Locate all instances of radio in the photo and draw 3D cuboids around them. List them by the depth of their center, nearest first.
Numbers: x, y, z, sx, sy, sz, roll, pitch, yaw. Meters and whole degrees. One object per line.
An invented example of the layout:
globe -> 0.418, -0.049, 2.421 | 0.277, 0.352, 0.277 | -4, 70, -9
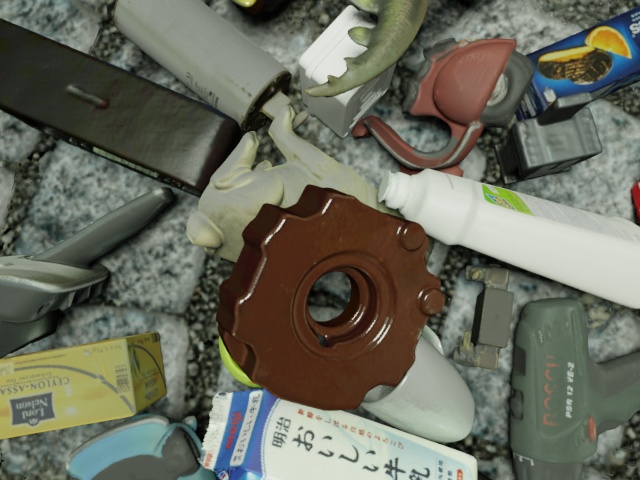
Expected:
radio -> -0.185, -0.108, 0.499 | 0.230, 0.131, 0.073 | 24, 85, 2

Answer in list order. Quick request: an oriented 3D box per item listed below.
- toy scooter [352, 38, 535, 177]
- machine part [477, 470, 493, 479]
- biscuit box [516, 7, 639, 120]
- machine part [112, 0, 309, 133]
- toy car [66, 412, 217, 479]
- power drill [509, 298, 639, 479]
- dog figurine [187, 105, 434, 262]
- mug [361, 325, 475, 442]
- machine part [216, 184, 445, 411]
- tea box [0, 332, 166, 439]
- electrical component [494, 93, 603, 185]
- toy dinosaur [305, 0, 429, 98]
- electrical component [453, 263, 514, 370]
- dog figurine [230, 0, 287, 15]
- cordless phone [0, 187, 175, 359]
toy scooter -> 0.107, -0.116, 0.516 | 0.135, 0.075, 0.183 | 31, 113, 15
machine part -> 0.166, 0.274, 0.491 | 0.039, 0.084, 0.138 | -21, 93, -26
biscuit box -> 0.293, -0.184, 0.541 | 0.203, 0.059, 0.063 | -24, 84, -3
machine part -> -0.116, -0.186, 0.534 | 0.243, 0.079, 0.079 | 40, 86, 3
toy car -> -0.137, 0.217, 0.477 | 0.109, 0.103, 0.161 | -26, 101, 3
power drill -> 0.280, 0.166, 0.501 | 0.207, 0.086, 0.232 | -6, 83, 7
dog figurine -> 0.001, -0.004, 0.473 | 0.191, 0.121, 0.172 | 36, 59, 4
mug -> 0.093, 0.132, 0.500 | 0.107, 0.109, 0.081 | 43, 128, -20
machine part -> 0.010, 0.047, 0.420 | 0.179, 0.056, 0.179 | -4, 102, -21
tea box -> -0.240, 0.132, 0.491 | 0.170, 0.098, 0.068 | -11, 84, 1
electrical component -> 0.219, -0.093, 0.502 | 0.075, 0.119, 0.047 | -13, 84, -4
toy dinosaur -> 0.086, -0.295, 0.484 | 0.199, 0.105, 0.471 | 12, 61, -7
electrical component -> 0.153, 0.069, 0.506 | 0.045, 0.078, 0.102 | 10, 85, 8
dog figurine -> -0.100, -0.317, 0.504 | 0.108, 0.191, 0.219 | -37, 70, -10
cordless phone -> -0.215, 0.011, 0.477 | 0.184, 0.146, 0.088 | -34, 93, 0
